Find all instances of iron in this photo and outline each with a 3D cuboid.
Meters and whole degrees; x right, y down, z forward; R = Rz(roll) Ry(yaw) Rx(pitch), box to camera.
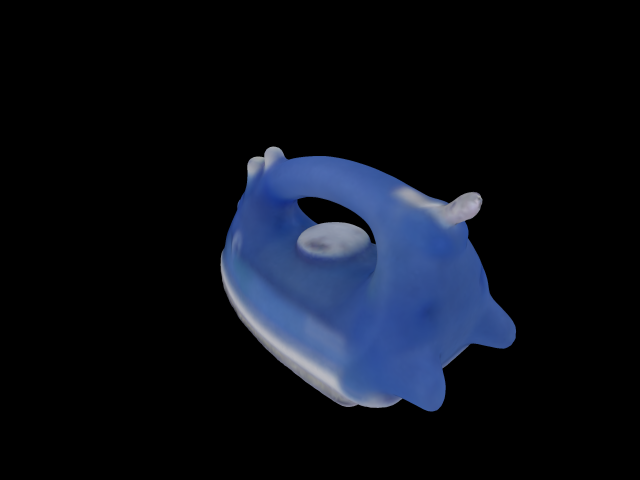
[{"bbox_3d":[0.004,0.001,0.400,0.257,0.141,0.119,25,37,39],"label":"iron"}]
